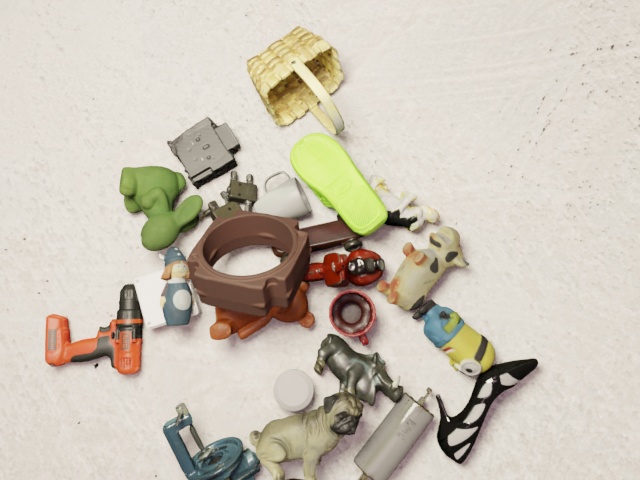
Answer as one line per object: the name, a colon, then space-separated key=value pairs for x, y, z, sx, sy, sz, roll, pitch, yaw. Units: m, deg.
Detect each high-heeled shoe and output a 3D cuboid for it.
high-heeled shoe: x=0.343 y=0.339 z=1.069 sx=0.249 sy=0.086 sz=0.145 roll=-22 pitch=87 yaw=1

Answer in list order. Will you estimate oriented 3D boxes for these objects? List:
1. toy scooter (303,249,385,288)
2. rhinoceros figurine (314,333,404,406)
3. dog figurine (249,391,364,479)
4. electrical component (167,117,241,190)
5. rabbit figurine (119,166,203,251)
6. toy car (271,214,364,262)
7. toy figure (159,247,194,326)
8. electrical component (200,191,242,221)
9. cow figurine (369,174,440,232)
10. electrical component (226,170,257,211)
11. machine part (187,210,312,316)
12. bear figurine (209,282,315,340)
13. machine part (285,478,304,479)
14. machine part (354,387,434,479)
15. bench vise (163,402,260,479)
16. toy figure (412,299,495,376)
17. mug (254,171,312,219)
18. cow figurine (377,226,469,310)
toy scooter: x=0.055 y=0.055 z=1.064 sx=0.184 sy=0.135 sz=0.075 roll=-5 pitch=82 yaw=-15
rhinoceros figurine: x=0.076 y=0.265 z=1.080 sx=0.190 sy=0.073 sz=0.112 roll=34 pitch=61 yaw=13
dog figurine: x=-0.026 y=0.347 z=1.015 sx=0.172 sy=0.121 sz=0.190 roll=20 pitch=107 yaw=-14
electrical component: x=-0.241 y=-0.192 z=1.151 sx=0.134 sy=0.058 sz=0.115 roll=-33 pitch=86 yaw=-4
rabbit figurine: x=-0.326 y=-0.054 z=1.105 sx=0.159 sy=0.121 sz=0.170 roll=-4 pitch=66 yaw=-22
toy car: x=-0.002 y=-0.003 z=1.127 sx=0.202 sy=0.053 sz=0.089 roll=-13 pitch=62 yaw=-3
toy figure: x=-0.280 y=0.089 z=1.054 sx=0.058 sy=0.064 sz=0.154 roll=-4 pitch=85 yaw=22
electrical component: x=-0.203 y=-0.045 z=1.140 sx=0.078 sy=0.045 sz=0.102 roll=-38 pitch=86 yaw=-33
cow figurine: x=0.162 y=-0.060 z=1.127 sx=0.167 sy=0.068 sz=0.098 roll=29 pitch=89 yaw=7
electrical component: x=-0.167 y=-0.101 z=1.141 sx=0.063 sy=0.021 sz=0.094 roll=9 pitch=66 yaw=-22
machine part: x=-0.130 y=0.036 z=1.011 sx=0.201 sy=0.087 sz=0.201 roll=10 pitch=44 yaw=15
bear figurine: x=-0.115 y=0.134 z=1.073 sx=0.196 sy=0.132 sz=0.120 roll=-6 pitch=80 yaw=5
machine part: x=-0.040 y=0.559 z=1.049 sx=0.179 sy=0.056 sz=0.179 roll=0 pitch=81 yaw=-1
machine part: x=0.146 y=0.390 z=1.060 sx=0.079 sy=0.079 sz=0.243 roll=39 pitch=85 yaw=5
bench vise: x=-0.239 y=0.428 z=1.024 sx=0.224 sy=0.129 sz=0.240 roll=-24 pitch=101 yaw=-11
toy figure: x=0.274 y=0.195 z=1.087 sx=0.089 sy=0.082 sz=0.180 roll=-42 pitch=82 yaw=-3
mug: x=-0.087 y=-0.084 z=1.125 sx=0.107 sy=0.081 sz=0.109 roll=-26 pitch=88 yaw=6
cow figurine: x=0.220 y=0.059 z=1.095 sx=0.127 sy=0.086 sz=0.195 roll=30 pitch=97 yaw=-35
